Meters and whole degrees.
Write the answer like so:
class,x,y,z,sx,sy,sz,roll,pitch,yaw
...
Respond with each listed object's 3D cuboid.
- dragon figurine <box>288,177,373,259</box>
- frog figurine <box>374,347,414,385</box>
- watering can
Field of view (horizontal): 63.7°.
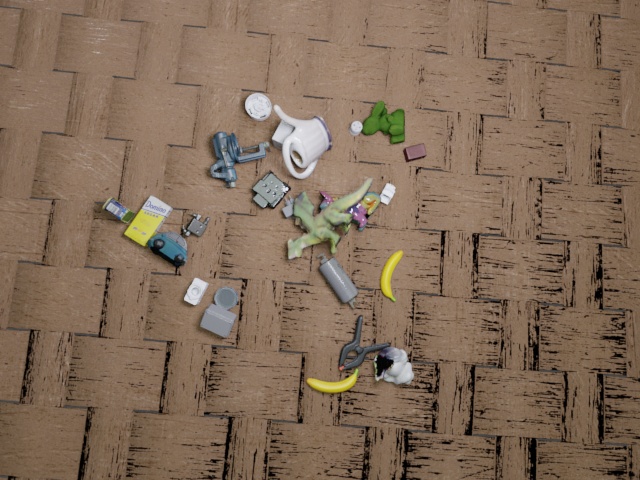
class,x,y,z,sx,sy,sz,roll,pitch,yaw
dragon figurine,0.006,-0.096,1.898,0.244,0.408,0.122,30,7,14
frog figurine,0.282,0.465,1.901,0.158,0.136,0.124,17,14,-34
watering can,-0.061,-0.391,1.925,0.105,0.339,0.228,25,55,36
